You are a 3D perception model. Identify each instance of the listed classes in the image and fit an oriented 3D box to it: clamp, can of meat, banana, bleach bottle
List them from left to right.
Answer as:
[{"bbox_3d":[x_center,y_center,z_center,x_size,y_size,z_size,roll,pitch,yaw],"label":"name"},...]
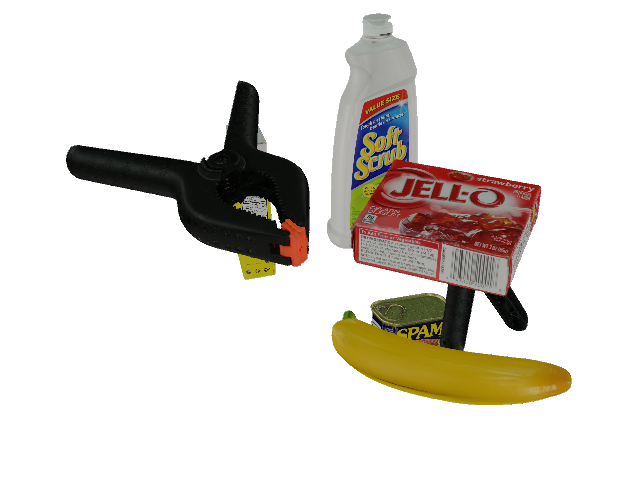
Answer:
[{"bbox_3d":[-0.065,-0.051,0.779,0.164,0.036,0.210,-32,46,-28],"label":"clamp"},{"bbox_3d":[0.055,-0.119,1.163,0.102,0.251,0.068,-6,26,-9],"label":"bleach bottle"},{"bbox_3d":[0.109,0.119,1.312,0.101,0.084,0.057,-7,29,-25],"label":"can of meat"},{"bbox_3d":[0.078,0.085,0.773,0.198,0.037,0.069,15,37,35],"label":"banana"},{"bbox_3d":[0.139,0.026,1.018,0.039,0.171,0.120,-13,10,42],"label":"clamp"}]

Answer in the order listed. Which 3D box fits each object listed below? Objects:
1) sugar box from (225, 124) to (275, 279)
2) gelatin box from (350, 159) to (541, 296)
[{"bbox_3d":[-0.087,-0.051,1.317,0.048,0.176,0.093,-9,24,-8],"label":"sugar box"},{"bbox_3d":[0.070,-0.010,0.593,0.089,0.030,0.073,13,38,18],"label":"gelatin box"}]
